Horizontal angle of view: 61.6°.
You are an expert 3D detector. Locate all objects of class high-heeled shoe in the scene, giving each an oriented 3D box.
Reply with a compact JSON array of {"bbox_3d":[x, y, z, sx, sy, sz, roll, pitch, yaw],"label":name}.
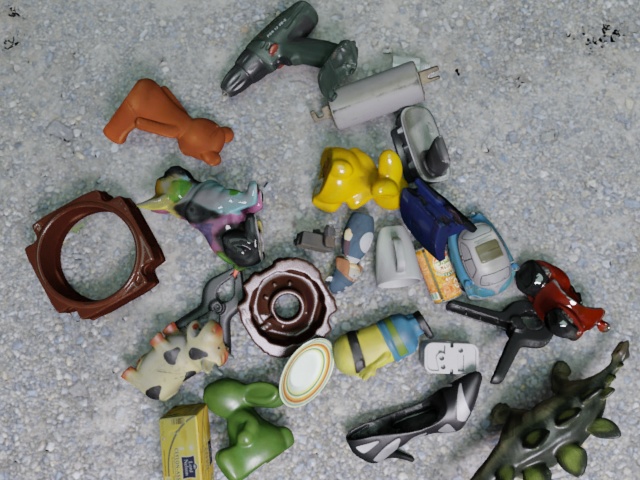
[{"bbox_3d":[0.160,0.298,0.937,0.145,0.086,0.248,29,105,-16],"label":"high-heeled shoe"}]

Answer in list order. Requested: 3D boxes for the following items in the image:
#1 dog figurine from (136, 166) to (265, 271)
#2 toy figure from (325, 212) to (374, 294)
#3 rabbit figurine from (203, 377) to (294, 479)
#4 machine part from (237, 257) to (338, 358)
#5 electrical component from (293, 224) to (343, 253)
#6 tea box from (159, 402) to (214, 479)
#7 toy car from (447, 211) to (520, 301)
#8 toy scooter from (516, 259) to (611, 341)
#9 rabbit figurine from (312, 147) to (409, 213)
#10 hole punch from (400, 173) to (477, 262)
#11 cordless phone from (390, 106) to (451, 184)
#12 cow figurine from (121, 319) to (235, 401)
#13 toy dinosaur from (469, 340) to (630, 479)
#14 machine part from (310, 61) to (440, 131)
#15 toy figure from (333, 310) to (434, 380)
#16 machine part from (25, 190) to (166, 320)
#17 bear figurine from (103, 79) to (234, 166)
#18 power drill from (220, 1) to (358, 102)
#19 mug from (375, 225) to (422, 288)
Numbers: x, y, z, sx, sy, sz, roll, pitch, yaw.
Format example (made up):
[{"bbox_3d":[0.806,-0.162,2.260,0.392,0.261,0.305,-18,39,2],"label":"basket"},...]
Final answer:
[{"bbox_3d":[-0.212,-0.039,0.968,0.219,0.108,0.191,-1,89,4],"label":"dog figurine"},{"bbox_3d":[0.056,0.026,0.981,0.064,0.058,0.154,20,84,-24],"label":"toy figure"},{"bbox_3d":[-0.133,0.309,0.937,0.159,0.121,0.170,-34,71,-6],"label":"rabbit figurine"},{"bbox_3d":[-0.060,0.118,0.965,0.179,0.056,0.179,0,92,-10],"label":"machine part"},{"bbox_3d":[-0.002,-0.003,0.970,0.078,0.102,0.045,14,82,-9],"label":"electrical component"},{"bbox_3d":[-0.229,0.381,0.937,0.068,0.098,0.169,-7,87,0],"label":"tea box"},{"bbox_3d":[0.294,0.027,0.964,0.109,0.103,0.161,-20,88,-2],"label":"toy car"},{"bbox_3d":[0.432,0.110,0.942,0.135,0.184,0.075,14,124,-16],"label":"toy scooter"},{"bbox_3d":[0.089,-0.108,0.963,0.173,0.162,0.122,19,73,-16],"label":"rabbit figurine"},{"bbox_3d":[0.190,-0.036,0.922,0.092,0.115,0.142,-44,53,13],"label":"hole punch"},{"bbox_3d":[0.184,-0.174,0.938,0.089,0.184,0.146,-17,86,3],"label":"cordless phone"},{"bbox_3d":[-0.239,0.209,0.936,0.127,0.085,0.195,44,109,-3],"label":"cow figurine"},{"bbox_3d":[0.358,0.329,0.893,0.471,0.198,0.105,-42,84,-5],"label":"toy dinosaur"},{"bbox_3d":[0.101,-0.262,0.984,0.243,0.079,0.079,-19,86,10],"label":"machine part"},{"bbox_3d":[0.109,0.183,0.963,0.180,0.082,0.089,-31,75,2],"label":"toy figure"},{"bbox_3d":[-0.404,0.027,0.970,0.201,0.087,0.201,-29,86,-4],"label":"machine part"},{"bbox_3d":[-0.270,-0.202,0.988,0.195,0.132,0.120,34,48,-26],"label":"bear figurine"},{"bbox_3d":[-0.048,-0.321,0.978,0.208,0.085,0.232,29,77,34],"label":"power drill"},{"bbox_3d":[0.134,0.025,0.965,0.081,0.109,0.107,-9,71,6],"label":"mug"}]
